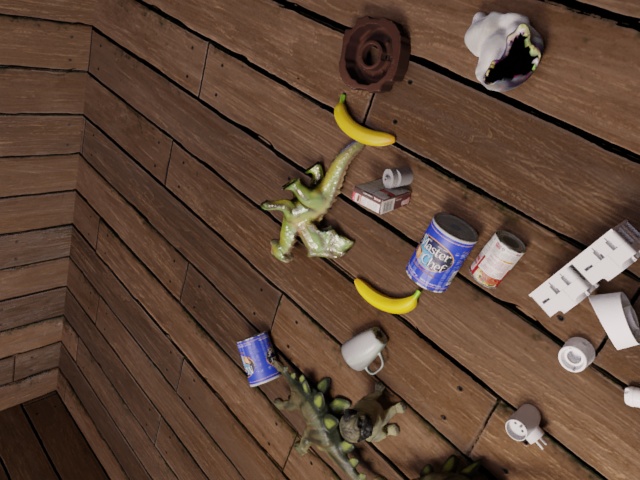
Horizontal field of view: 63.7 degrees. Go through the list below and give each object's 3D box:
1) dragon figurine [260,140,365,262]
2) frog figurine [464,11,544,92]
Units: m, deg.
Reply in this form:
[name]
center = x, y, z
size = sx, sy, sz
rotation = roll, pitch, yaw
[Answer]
[dragon figurine]
center = 0.004, -0.068, 1.345
size = 0.406, 0.124, 0.242
rotation = -29, 97, 28
[frog figurine]
center = 0.339, -0.362, 0.977
size = 0.163, 0.122, 0.134
rotation = -104, 22, -54
